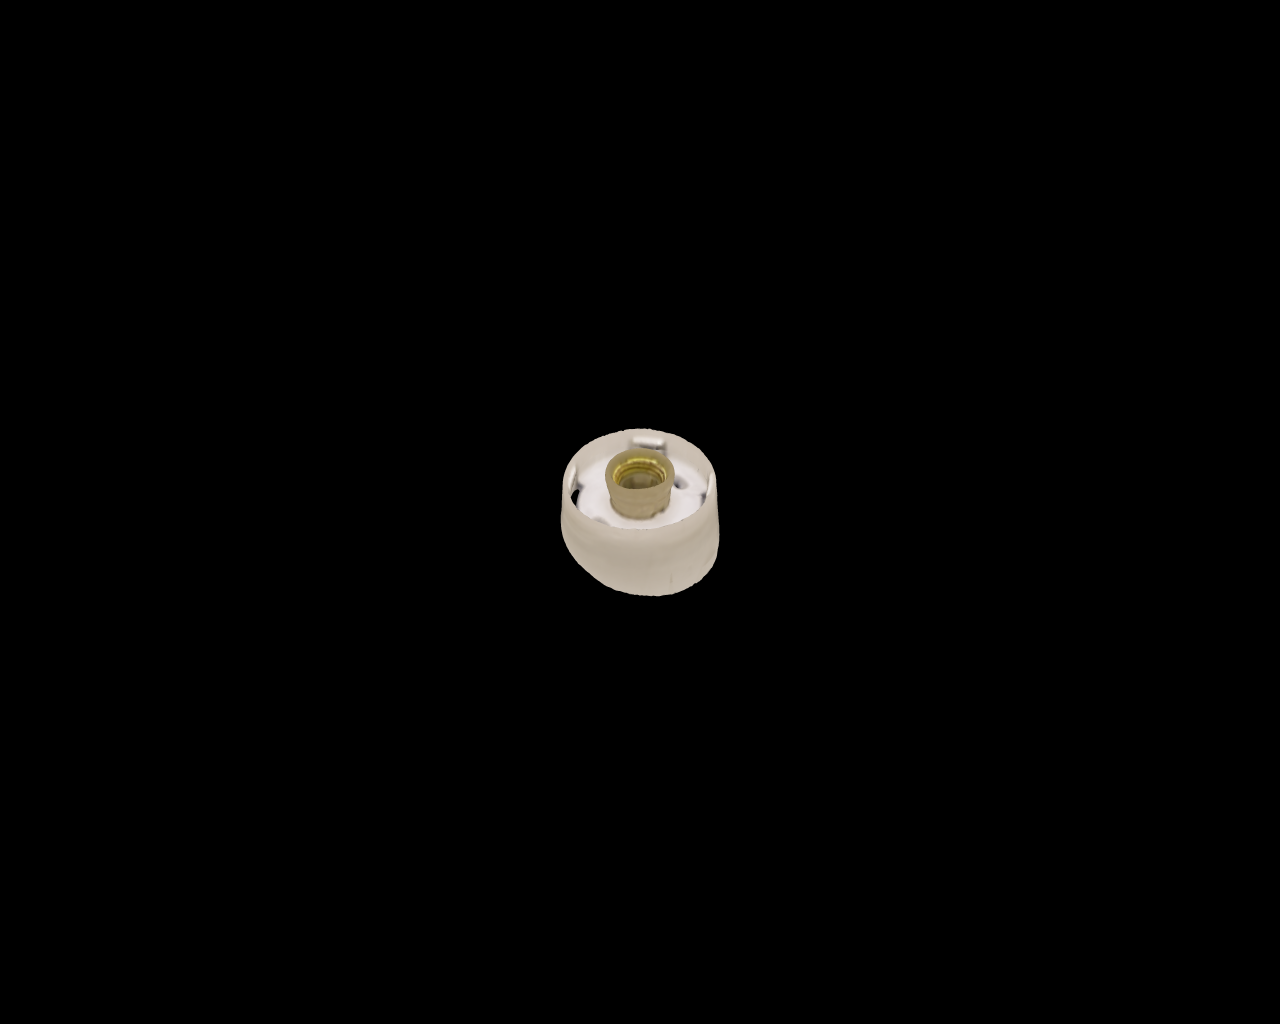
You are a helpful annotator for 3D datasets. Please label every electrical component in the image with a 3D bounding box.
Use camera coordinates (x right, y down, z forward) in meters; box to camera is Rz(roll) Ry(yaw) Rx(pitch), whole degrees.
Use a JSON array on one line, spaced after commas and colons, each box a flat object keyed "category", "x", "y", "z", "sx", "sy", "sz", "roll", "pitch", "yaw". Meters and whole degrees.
[{"category": "electrical component", "x": 0.001, "y": -0.003, "z": 0.650, "sx": 0.099, "sy": 0.064, "sz": 0.099, "roll": 0, "pitch": 45, "yaw": 0}]
